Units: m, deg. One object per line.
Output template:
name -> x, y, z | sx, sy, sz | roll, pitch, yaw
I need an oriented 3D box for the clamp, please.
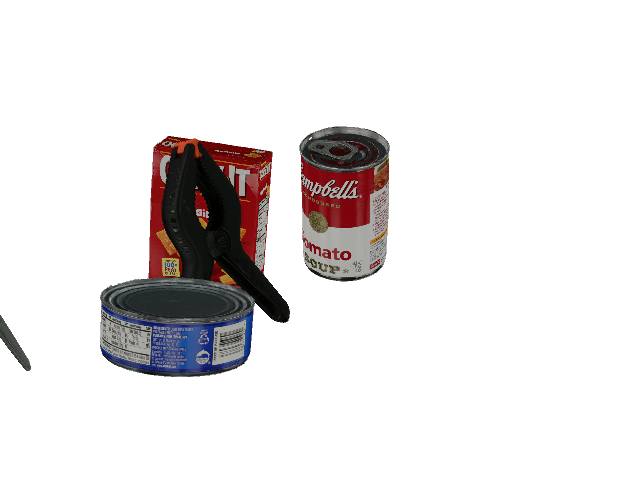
clamp -> -0.099, 0.007, 1.031 | 0.036, 0.210, 0.164 | -8, 1, 38

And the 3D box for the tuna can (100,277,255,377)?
tuna can -> -0.080, 0.048, 0.599 | 0.086, 0.034, 0.086 | 4, 12, -1

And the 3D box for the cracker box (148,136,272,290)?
cracker box -> -0.163, -0.032, 1.562 | 0.164, 0.214, 0.072 | 9, 21, 10

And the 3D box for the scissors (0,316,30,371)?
scissors -> -0.345, 0.033, 1.076 | 0.016, 0.201, 0.096 | -26, 26, 22

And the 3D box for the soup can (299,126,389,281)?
soup can -> 0.018, -0.028, 0.827 | 0.068, 0.102, 0.068 | -1, 33, 0
